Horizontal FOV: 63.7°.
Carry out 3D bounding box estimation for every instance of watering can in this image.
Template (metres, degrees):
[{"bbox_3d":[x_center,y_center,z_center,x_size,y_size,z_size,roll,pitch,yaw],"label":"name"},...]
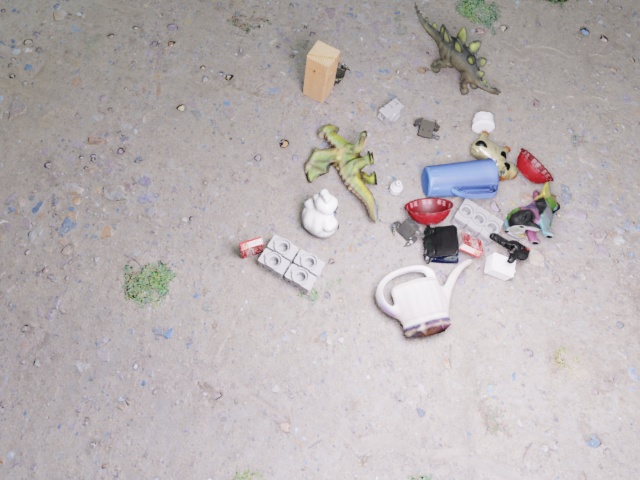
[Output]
[{"bbox_3d":[0.348,0.178,1.604,0.348,0.102,0.228,-11,69,-11],"label":"watering can"}]

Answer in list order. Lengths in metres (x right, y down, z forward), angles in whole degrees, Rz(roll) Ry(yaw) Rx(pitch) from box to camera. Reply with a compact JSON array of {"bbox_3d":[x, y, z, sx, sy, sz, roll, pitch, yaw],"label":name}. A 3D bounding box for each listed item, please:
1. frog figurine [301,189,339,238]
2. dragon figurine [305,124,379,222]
[{"bbox_3d":[0.005,-0.083,1.655,0.123,0.156,0.139,-28,72,-15],"label":"frog figurine"},{"bbox_3d":[0.069,-0.243,1.785,0.242,0.120,0.418,-7,64,9],"label":"dragon figurine"}]
